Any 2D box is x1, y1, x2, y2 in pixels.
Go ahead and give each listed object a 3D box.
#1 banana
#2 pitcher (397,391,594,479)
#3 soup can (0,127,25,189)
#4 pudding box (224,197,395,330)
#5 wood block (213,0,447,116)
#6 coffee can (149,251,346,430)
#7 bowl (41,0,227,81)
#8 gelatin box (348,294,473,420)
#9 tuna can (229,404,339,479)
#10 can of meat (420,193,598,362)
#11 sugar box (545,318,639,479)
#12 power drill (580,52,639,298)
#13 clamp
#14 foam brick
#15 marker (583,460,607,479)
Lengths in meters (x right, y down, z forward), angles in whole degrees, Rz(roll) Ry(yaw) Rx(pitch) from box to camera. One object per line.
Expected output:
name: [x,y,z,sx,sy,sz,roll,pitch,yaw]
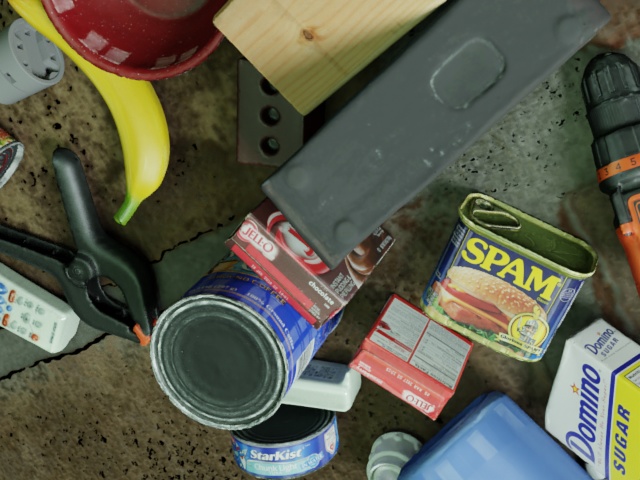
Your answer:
banana: [-0.163,-0.113,0.804,0.069,0.037,0.198,-26,94,-16]
pitcher: [0.172,0.228,0.758,0.243,0.144,0.149,47,127,9]
soup can: [-0.299,-0.082,0.856,0.102,0.068,0.069,38,117,2]
pudding box: [-0.005,0.001,0.761,0.090,0.113,0.039,44,121,-1]
wood block: [0.037,-0.176,0.646,0.091,0.090,0.207,45,137,-11]
coffee can: [-0.048,0.060,0.783,0.103,0.140,0.103,7,112,17]
bowl: [-0.121,-0.198,0.758,0.162,0.055,0.162,6,112,17]
gelatin box: [0.068,0.084,0.781,0.073,0.089,0.030,32,116,5]
tuna can: [-0.028,0.152,0.842,0.086,0.086,0.034,0,112,19]
can of meat: [0.131,0.028,0.757,0.102,0.057,0.084,27,119,9]
sugar box: [0.234,0.140,0.716,0.176,0.048,0.093,36,138,35]
power drill: [0.269,-0.052,0.664,0.188,0.057,0.184,-17,82,20]
clamp: [-0.188,0.009,0.870,0.171,0.039,0.120,40,123,-3]
foam brick: [-0.028,-0.095,0.767,0.053,0.051,0.078,8,112,16]
marker: [0.218,0.194,0.810,0.020,0.020,0.121,-16,104,23]
